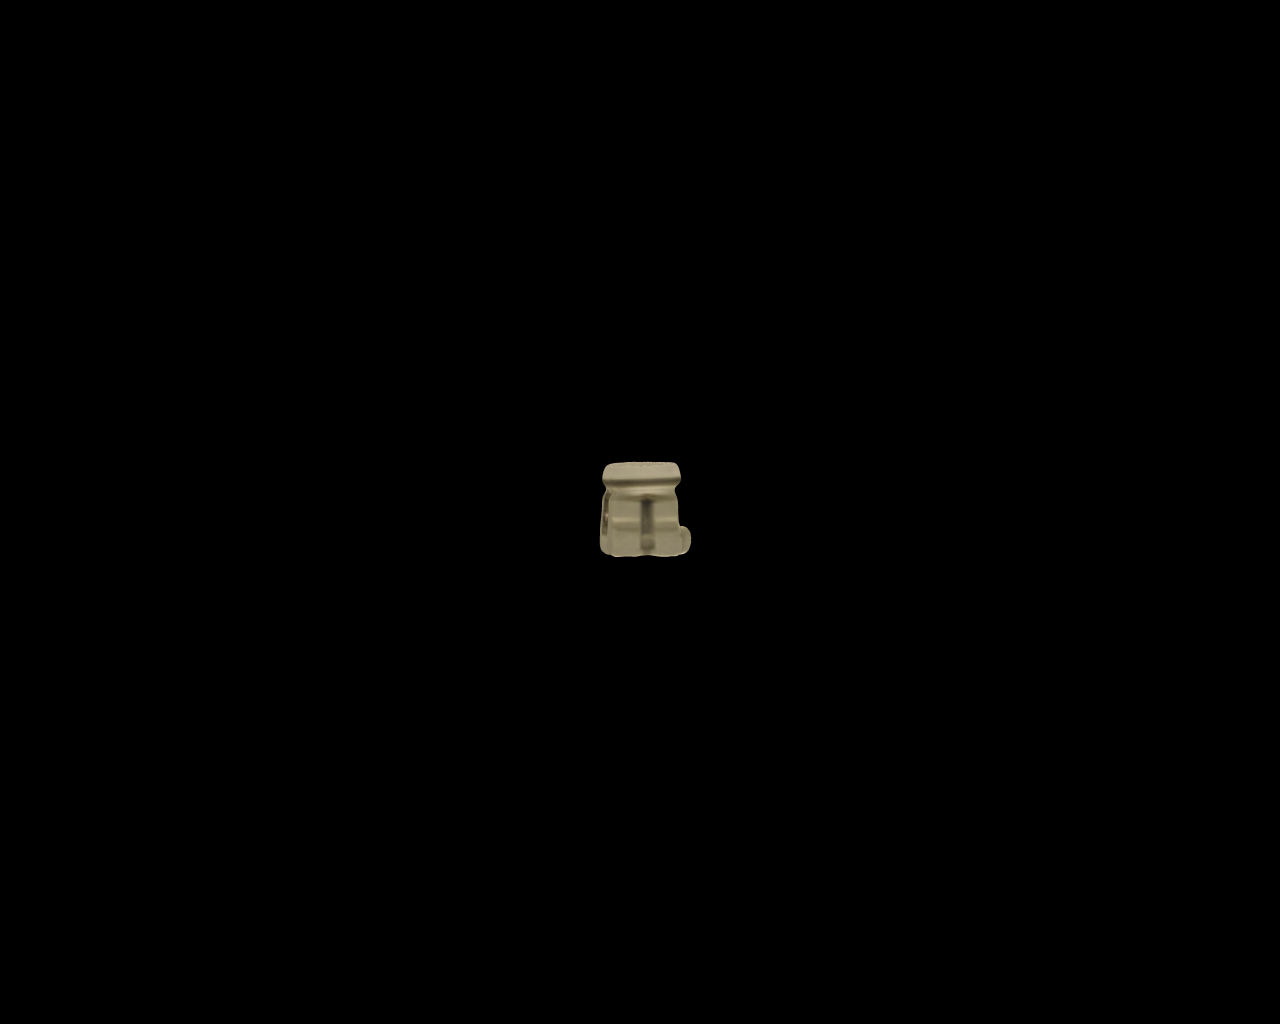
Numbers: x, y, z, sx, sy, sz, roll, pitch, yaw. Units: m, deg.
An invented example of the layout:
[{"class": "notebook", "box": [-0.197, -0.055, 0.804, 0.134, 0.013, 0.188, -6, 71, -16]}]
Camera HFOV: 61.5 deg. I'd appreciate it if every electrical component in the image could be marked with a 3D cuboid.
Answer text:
[{"class": "electrical component", "box": [0.001, -0.003, 0.650, 0.066, 0.055, 0.048, -1, 4, -15]}]
